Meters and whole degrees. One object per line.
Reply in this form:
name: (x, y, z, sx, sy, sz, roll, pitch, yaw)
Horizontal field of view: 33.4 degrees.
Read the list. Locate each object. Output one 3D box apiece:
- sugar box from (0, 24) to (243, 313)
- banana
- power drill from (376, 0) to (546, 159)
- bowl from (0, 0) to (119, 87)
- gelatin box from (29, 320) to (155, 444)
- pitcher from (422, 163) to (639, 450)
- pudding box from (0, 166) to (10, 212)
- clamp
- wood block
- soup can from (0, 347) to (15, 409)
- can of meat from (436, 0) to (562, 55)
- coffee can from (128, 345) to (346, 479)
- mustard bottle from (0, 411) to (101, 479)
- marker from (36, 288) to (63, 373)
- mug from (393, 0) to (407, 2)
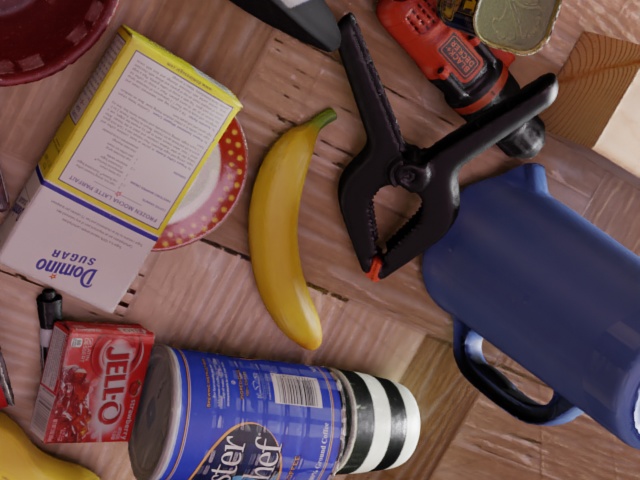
sugar box: (-0.139, -0.046, 0.727, 0.093, 0.048, 0.176, 30, 101, -29)
banana: (-0.022, -0.002, 0.820, 0.069, 0.037, 0.198, -2, 110, -20)
power drill: (0.158, -0.176, 0.814, 0.187, 0.057, 0.184, -48, 118, 1)
bowl: (-0.206, -0.180, 0.668, 0.162, 0.055, 0.162, -8, 112, -19)
gelatin box: (-0.168, 0.105, 0.790, 0.073, 0.030, 0.089, 8, 102, -42)
pitcher: (0.189, 0.062, 0.812, 0.145, 0.243, 0.149, -34, 125, -9)
pudding box: (-0.270, -0.053, 0.700, 0.113, 0.039, 0.090, -15, 115, -16)
clamp: (0.079, -0.058, 0.806, 0.164, 0.036, 0.210, 11, 121, 3)
wood block: (0.292, -0.082, 0.885, 0.205, 0.091, 0.090, 25, 98, -27)
soup can: (-0.272, 0.098, 0.741, 0.102, 0.069, 0.068, -16, 115, -15)
can of meat: (0.125, -0.184, 0.724, 0.057, 0.084, 0.102, 11, 105, -18)
coffee can: (-0.065, 0.140, 0.819, 0.140, 0.103, 0.103, 10, 105, -25)
mustard bottle: (-0.214, 0.209, 0.811, 0.096, 0.058, 0.191, -47, 119, 1)
marker: (-0.199, 0.093, 0.795, 0.020, 0.020, 0.121, -6, 111, -20)
mug: (0.050, -0.222, 0.723, 0.093, 0.117, 0.081, 35, 89, -26)
